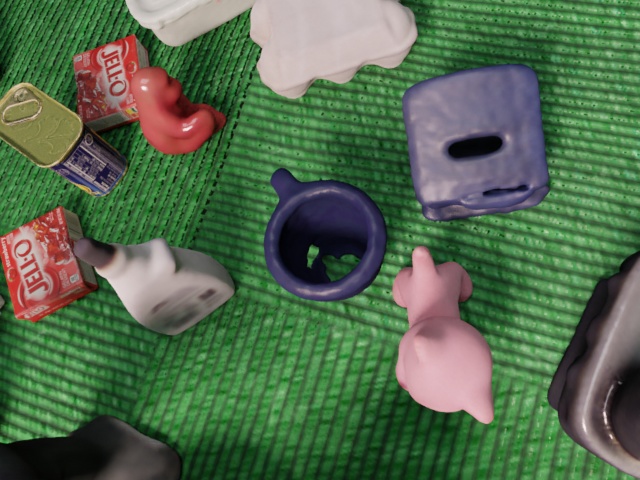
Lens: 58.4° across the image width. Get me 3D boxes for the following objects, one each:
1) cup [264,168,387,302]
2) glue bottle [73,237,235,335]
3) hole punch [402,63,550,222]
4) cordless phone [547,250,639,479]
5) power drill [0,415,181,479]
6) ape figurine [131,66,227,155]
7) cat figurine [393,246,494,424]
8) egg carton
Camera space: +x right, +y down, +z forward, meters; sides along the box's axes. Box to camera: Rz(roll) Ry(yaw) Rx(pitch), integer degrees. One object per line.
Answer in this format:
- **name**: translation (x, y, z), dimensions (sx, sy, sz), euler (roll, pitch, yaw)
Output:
- **cup**: translation (0.004, 0.002, 0.456), dimensions (0.091, 0.095, 0.117), euler (-36, 68, 0)
- **glue bottle**: translation (-0.128, 0.029, 0.436), dimensions (0.078, 0.173, 0.037), euler (-34, 68, 1)
- **hole punch**: translation (0.124, -0.074, 0.454), dimensions (0.108, 0.091, 0.101), euler (-9, 70, 10)
- **cordless phone**: translation (0.207, 0.066, 0.338), dimensions (0.094, 0.185, 0.148), euler (21, 78, 19)
- **power drill**: translation (-0.184, 0.167, 0.385), dimensions (0.229, 0.209, 0.076), euler (19, 78, 18)
- **ape figurine**: translation (-0.141, -0.126, 0.533), dimensions (0.076, 0.092, 0.077), euler (-31, 68, 2)
- **cat figurine**: translation (0.083, 0.066, 0.404), dimensions (0.067, 0.118, 0.128), euler (-11, 70, 10)
- **egg carton**: translation (0.010, -0.197, 0.533), dimensions (0.150, 0.069, 0.107), euler (-17, 69, 8)
